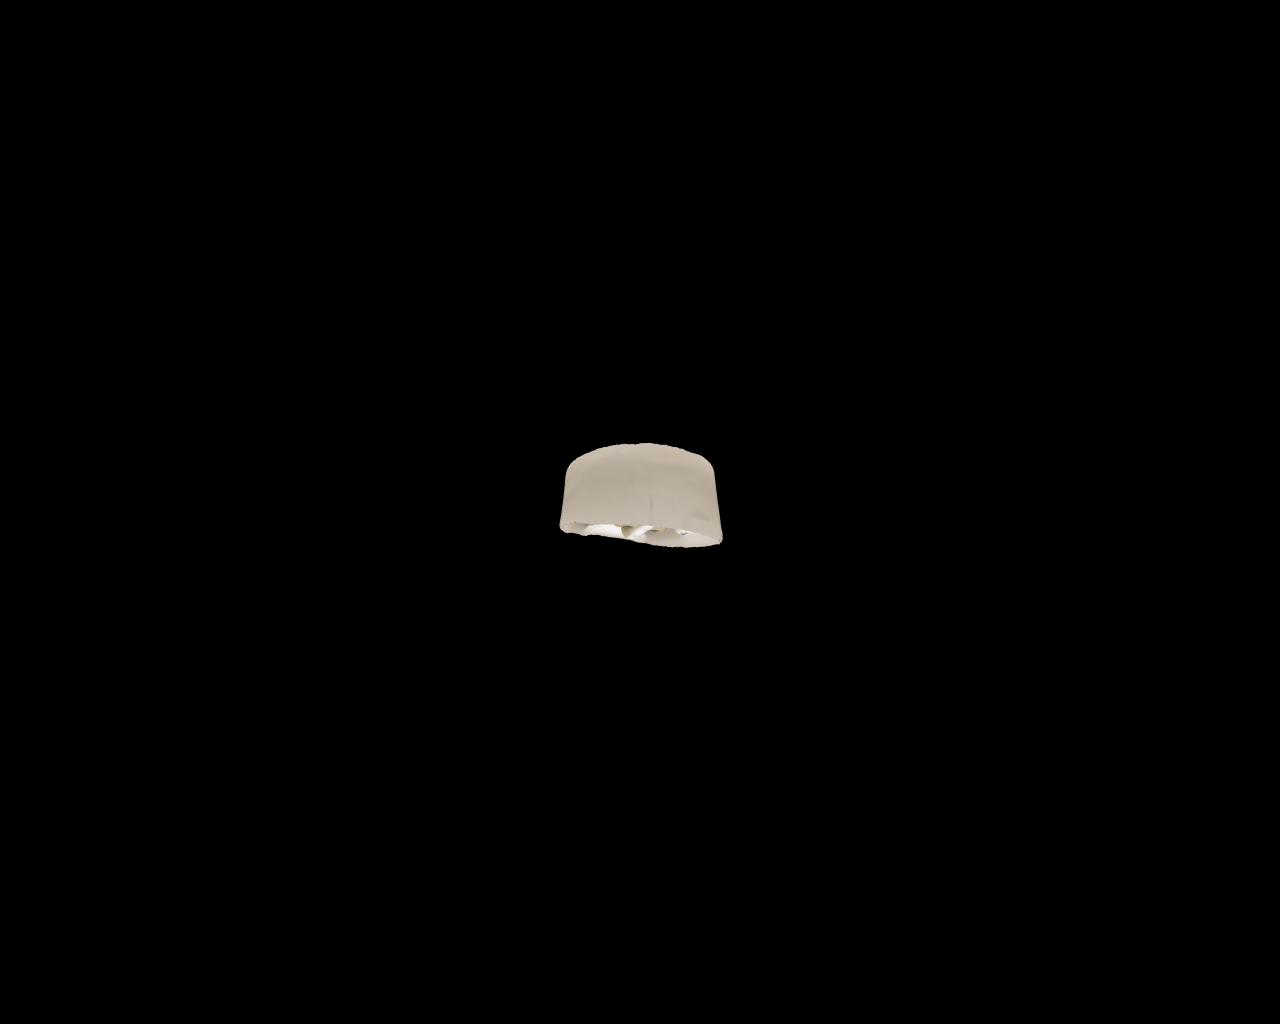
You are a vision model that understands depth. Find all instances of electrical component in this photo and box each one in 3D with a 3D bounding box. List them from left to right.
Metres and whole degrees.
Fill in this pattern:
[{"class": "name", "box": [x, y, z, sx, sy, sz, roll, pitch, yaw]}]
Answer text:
[{"class": "electrical component", "box": [0.001, -0.003, 0.650, 0.099, 0.064, 0.099, 0, -20, 0]}]
